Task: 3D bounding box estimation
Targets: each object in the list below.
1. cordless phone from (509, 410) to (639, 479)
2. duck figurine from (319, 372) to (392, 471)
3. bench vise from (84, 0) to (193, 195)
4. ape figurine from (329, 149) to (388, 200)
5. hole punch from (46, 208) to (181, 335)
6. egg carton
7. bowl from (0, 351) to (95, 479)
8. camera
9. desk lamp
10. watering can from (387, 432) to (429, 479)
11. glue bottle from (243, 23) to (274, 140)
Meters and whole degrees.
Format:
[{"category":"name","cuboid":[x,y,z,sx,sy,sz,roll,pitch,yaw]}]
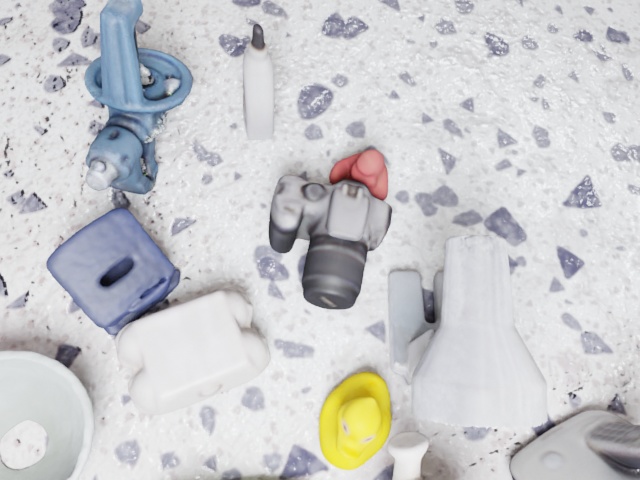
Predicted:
[{"category":"cordless phone","cuboid":[0.285,0.221,0.556,0.148,0.185,0.094,-26,72,-17]},{"category":"duck figurine","cuboid":[0.042,0.184,0.595,0.077,0.086,0.105,26,66,5]},{"category":"bench vise","cuboid":[-0.206,-0.163,0.643,0.121,0.220,0.207,-3,67,-8]},{"category":"ape figurine","cuboid":[0.055,-0.081,0.710,0.076,0.092,0.077,-39,76,-20]},{"category":"hole punch","cuboid":[-0.220,0.034,0.625,0.101,0.091,0.109,43,68,12]},{"category":"egg carton","cuboid":[-0.134,0.118,0.611,0.150,0.069,0.107,-21,70,-15]},{"category":"bowl","cuboid":[-0.297,0.195,0.553,0.167,0.075,0.167,3,66,-6]},{"category":"camera","cuboid":[0.006,0.002,0.663,0.143,0.101,0.137,12,65,-2]},{"category":"desk lamp","cuboid":[0.135,0.095,0.576,0.118,0.213,0.203,2,66,-6]},{"category":"watering can","cuboid":[0.099,0.264,0.508,0.101,0.194,0.172,-35,74,-19]},{"category":"glue bottle","cuboid":[-0.076,-0.199,0.701,0.037,0.173,0.078,-8,67,-10]}]
